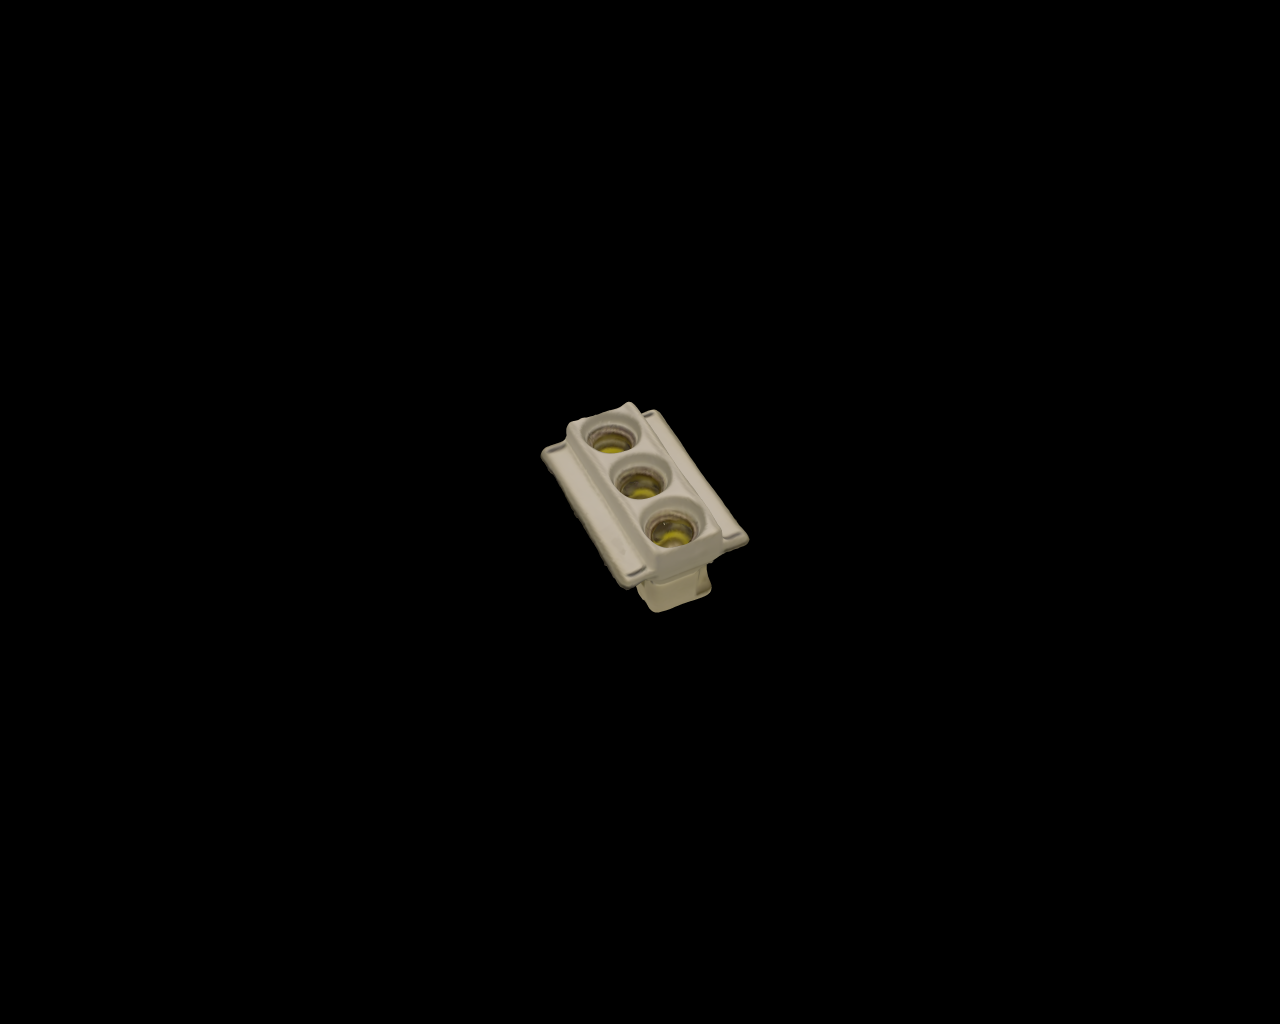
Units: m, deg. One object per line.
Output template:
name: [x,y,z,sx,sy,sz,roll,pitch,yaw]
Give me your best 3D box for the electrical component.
electrical component: [0.001,-0.003,0.650,0.079,0.063,0.121,-20,50,-17]
